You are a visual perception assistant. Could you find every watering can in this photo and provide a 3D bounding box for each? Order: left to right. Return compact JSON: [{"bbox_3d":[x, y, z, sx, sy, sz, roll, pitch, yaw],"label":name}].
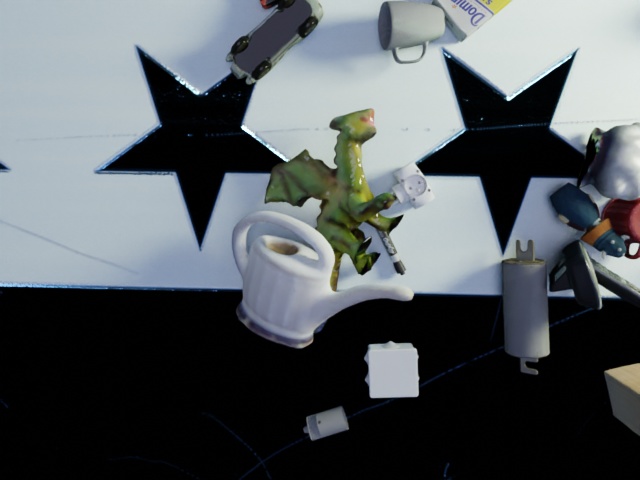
[{"bbox_3d":[-0.024,0.088,0.872,0.350,0.105,0.220,27,117,26],"label":"watering can"}]

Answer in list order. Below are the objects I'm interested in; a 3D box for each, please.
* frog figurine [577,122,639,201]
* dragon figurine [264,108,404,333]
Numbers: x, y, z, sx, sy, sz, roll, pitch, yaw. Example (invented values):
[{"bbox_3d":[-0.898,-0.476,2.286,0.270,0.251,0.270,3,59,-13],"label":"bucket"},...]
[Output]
[{"bbox_3d":[0.550,-0.132,0.892,0.160,0.121,0.139,13,75,12],"label":"frog figurine"},{"bbox_3d":[0.003,-0.047,0.934,0.245,0.123,0.405,38,109,18],"label":"dragon figurine"}]
